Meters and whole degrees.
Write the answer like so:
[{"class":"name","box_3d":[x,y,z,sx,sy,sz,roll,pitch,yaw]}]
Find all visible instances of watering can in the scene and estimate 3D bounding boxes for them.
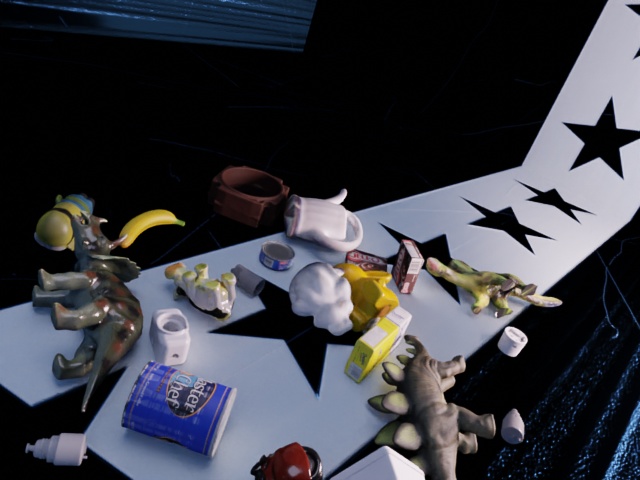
[{"class":"watering can","box_3d":[0.004,-0.074,1.465,0.224,0.102,0.355,11,29,-12]}]

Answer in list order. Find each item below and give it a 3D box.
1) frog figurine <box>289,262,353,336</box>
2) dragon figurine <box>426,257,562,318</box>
[{"class":"frog figurine","box_3d":[0.003,0.131,1.110,0.137,0.120,0.163,-18,43,6]},{"class":"dragon figurine","box_3d":[0.463,0.108,1.442,0.409,0.120,0.247,12,20,-31]}]
